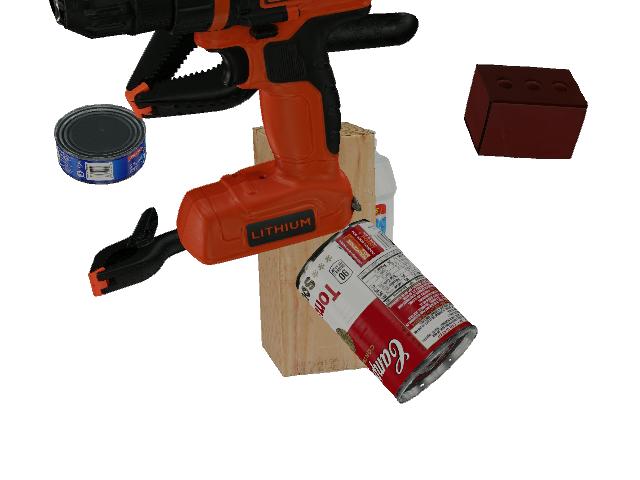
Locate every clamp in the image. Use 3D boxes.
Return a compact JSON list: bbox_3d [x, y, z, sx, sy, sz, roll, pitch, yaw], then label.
[{"bbox_3d":[-0.187,0.010,1.193,0.120,0.039,0.171,-3,29,29],"label":"clamp"},{"bbox_3d":[-0.045,-0.150,0.778,0.165,0.210,0.036,44,-11,23],"label":"clamp"}]

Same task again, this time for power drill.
[{"bbox_3d":[-0.046,-0.080,0.580,0.184,0.188,0.057,-14,39,-19],"label":"power drill"}]

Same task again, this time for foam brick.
[{"bbox_3d":[0.156,-0.098,0.818,0.078,0.051,0.053,1,39,-9],"label":"foam brick"}]

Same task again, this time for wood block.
[{"bbox_3d":[-0.004,0.005,0.942,0.090,0.206,0.091,-5,13,-14],"label":"wood block"}]

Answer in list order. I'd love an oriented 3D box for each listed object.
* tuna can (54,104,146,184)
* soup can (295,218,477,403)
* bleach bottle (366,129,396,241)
[{"bbox_3d":[-0.209,-0.092,1.019,0.086,0.034,0.086,3,43,-3],"label":"tuna can"},{"bbox_3d":[0.041,0.044,0.682,0.102,0.069,0.068,47,18,18],"label":"soup can"},{"bbox_3d":[0.028,0.004,1.166,0.102,0.251,0.068,0,17,-15],"label":"bleach bottle"}]
